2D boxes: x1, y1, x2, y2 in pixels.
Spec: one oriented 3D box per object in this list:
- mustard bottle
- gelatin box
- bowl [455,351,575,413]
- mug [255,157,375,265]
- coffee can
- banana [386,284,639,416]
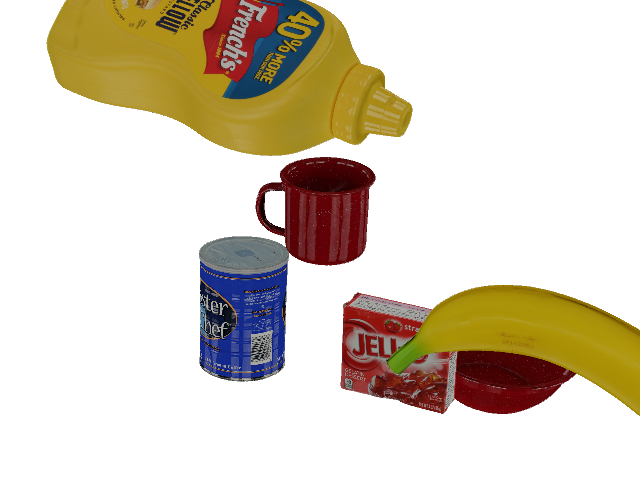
[{"bbox_3d":[-0.042,-0.094,0.568,0.192,0.096,0.058,22,-34,16],"label":"mustard bottle"},{"bbox_3d":[0.060,0.086,0.819,0.089,0.073,0.030,11,24,23],"label":"gelatin box"},{"bbox_3d":[0.171,0.123,1.055,0.162,0.055,0.162,5,26,-2],"label":"bowl"},{"bbox_3d":[-0.006,-0.028,1.054,0.117,0.081,0.093,3,26,2],"label":"mug"},{"bbox_3d":[-0.090,0.078,1.240,0.103,0.140,0.103,2,21,-1],"label":"coffee can"},{"bbox_3d":[0.139,0.068,0.573,0.198,0.070,0.037,18,12,14],"label":"banana"}]
